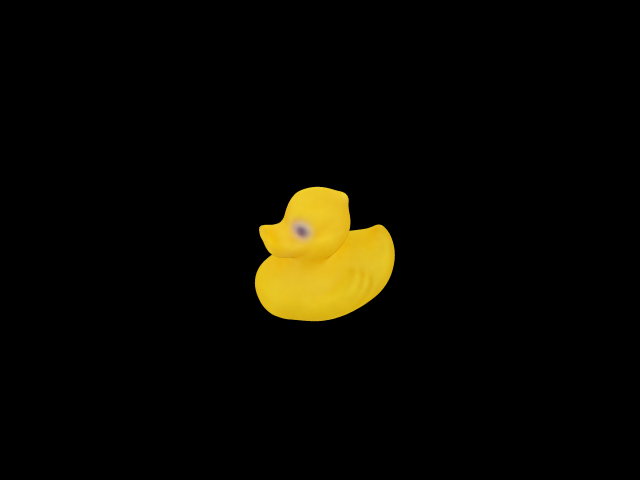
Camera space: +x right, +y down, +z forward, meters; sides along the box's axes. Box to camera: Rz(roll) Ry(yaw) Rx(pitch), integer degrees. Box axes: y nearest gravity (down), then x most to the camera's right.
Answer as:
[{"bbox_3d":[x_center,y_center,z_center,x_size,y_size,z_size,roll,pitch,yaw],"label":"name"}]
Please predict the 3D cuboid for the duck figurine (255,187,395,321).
[{"bbox_3d":[0.004,0.001,0.400,0.105,0.086,0.077,-14,43,-15],"label":"duck figurine"}]
